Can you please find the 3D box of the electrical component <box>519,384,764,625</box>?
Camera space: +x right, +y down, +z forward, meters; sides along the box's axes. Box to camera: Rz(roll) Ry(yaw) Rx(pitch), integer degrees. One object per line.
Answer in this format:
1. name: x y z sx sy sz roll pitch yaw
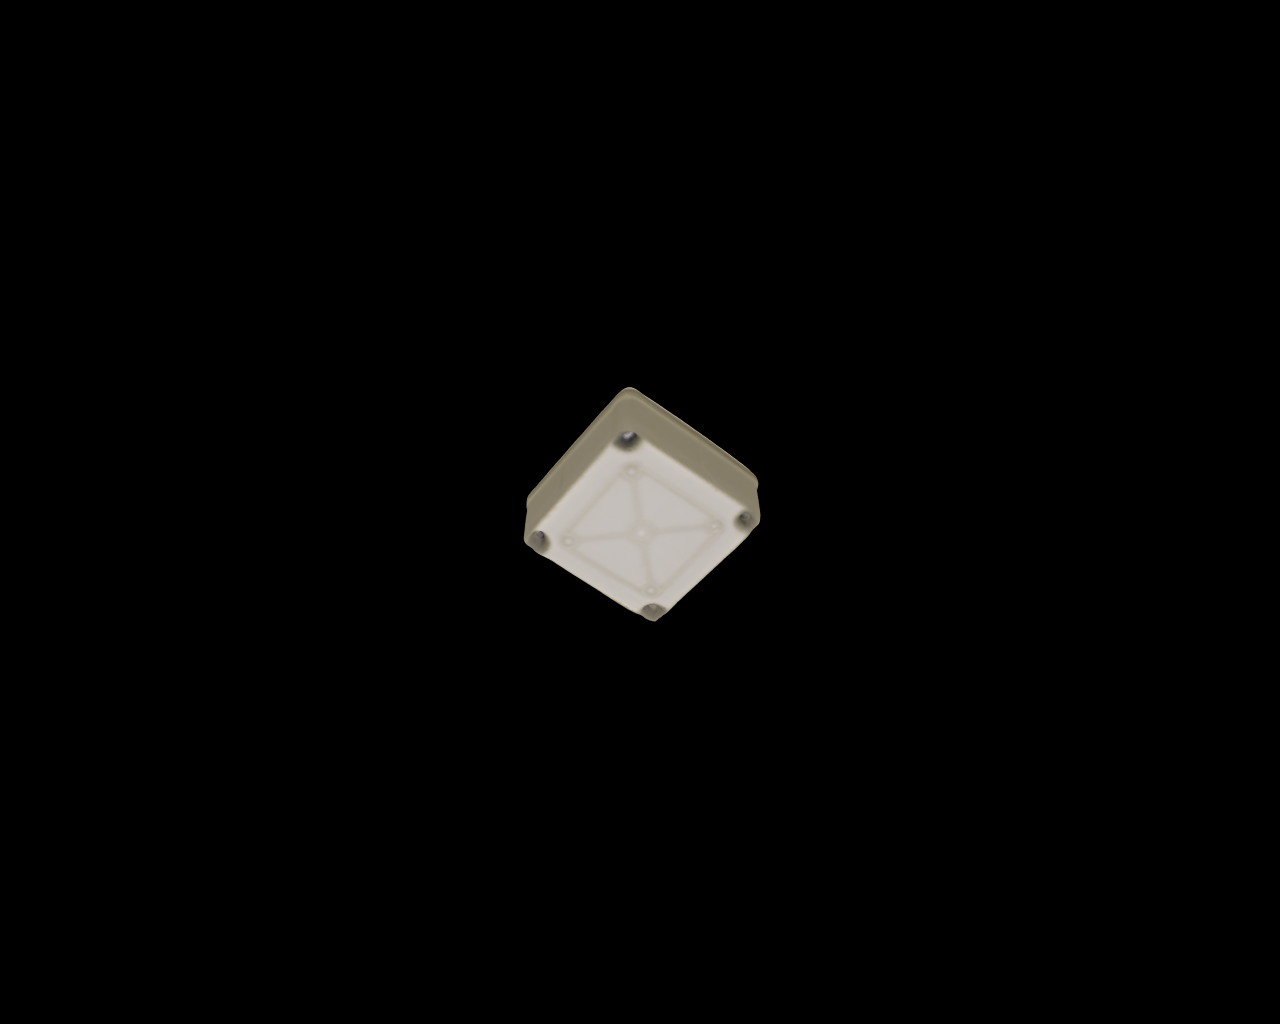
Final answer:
1. electrical component: 0.001 -0.003 0.650 0.108 0.108 0.056 33 28 -20
